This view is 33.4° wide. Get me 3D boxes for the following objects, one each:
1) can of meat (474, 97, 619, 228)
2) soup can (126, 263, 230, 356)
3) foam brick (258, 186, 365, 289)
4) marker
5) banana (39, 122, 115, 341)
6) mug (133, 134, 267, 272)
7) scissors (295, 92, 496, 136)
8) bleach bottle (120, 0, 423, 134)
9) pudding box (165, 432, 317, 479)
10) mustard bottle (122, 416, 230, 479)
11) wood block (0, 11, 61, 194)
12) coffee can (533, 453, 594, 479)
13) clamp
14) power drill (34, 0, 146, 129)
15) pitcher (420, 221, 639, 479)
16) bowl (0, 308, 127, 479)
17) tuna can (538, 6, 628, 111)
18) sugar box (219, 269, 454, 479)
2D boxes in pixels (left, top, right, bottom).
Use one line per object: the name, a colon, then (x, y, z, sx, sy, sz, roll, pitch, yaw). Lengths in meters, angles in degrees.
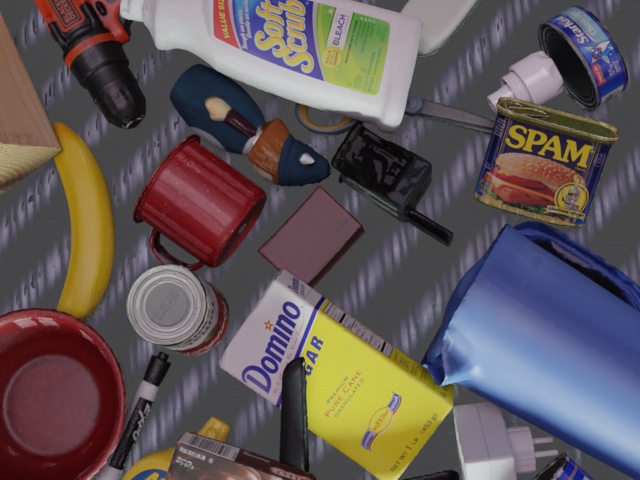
can of meat: (0.186, -0.064, 0.890, 0.102, 0.057, 0.084, 17, 112, 8)
soup can: (-0.117, 0.059, 0.891, 0.068, 0.102, 0.068, -1, 80, 5)
foam brick: (-0.006, 0.001, 0.915, 0.053, 0.051, 0.078, 44, 89, 8)
marker: (-0.160, 0.153, 0.921, 0.020, 0.020, 0.121, 23, 84, 9)
banana: (-0.215, -0.009, 0.945, 0.069, 0.037, 0.198, 1, 81, 6)
mug: (-0.105, -0.021, 0.917, 0.081, 0.093, 0.117, 35, 115, 5)
scissors: (0.064, -0.107, 0.944, 0.202, 0.016, 0.096, 33, 87, 10)
bleach bottle: (-0.045, -0.167, 0.903, 0.251, 0.068, 0.102, 13, 83, -1)
pudding box: (-0.068, 0.209, 0.828, 0.113, 0.039, 0.090, 19, 99, 5)
mustard bottle: (-0.129, 0.235, 0.886, 0.096, 0.058, 0.191, 28, 84, 11)
wood block: (-0.323, -0.149, 0.940, 0.091, 0.090, 0.206, -31, 78, 24)
coffee can: (0.210, 0.251, 0.827, 0.140, 0.103, 0.103, 42, 87, 10)
clamp: (-0.016, 0.206, 0.860, 0.164, 0.036, 0.210, 44, 105, 0)
power drill: (-0.154, -0.215, 0.963, 0.187, 0.057, 0.184, -31, 83, -1)
pitcher: (0.217, 0.094, 0.848, 0.243, 0.145, 0.149, 31, 97, 6)
bowl: (-0.238, 0.141, 0.913, 0.162, 0.055, 0.162, -1, 81, 5)
tuna can: (0.222, -0.154, 0.901, 0.034, 0.086, 0.086, -32, 79, -2)
sugar box: (0.013, 0.112, 0.874, 0.176, 0.048, 0.093, 33, 106, 0)
